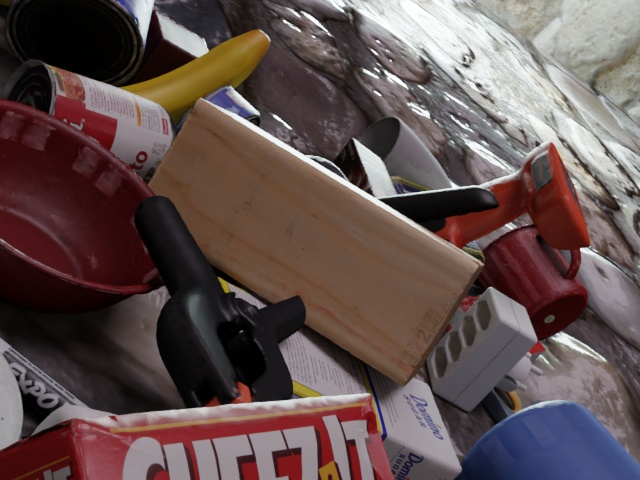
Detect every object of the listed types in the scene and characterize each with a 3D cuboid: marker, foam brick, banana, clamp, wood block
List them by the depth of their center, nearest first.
[{"bbox_3d":[-0.143,0.071,0.526,0.121,0.020,0.020,39,22,-1],"label":"marker"},{"bbox_3d":[-0.057,0.039,0.556,0.120,0.039,0.171,35,15,-12],"label":"clamp"},{"bbox_3d":[-0.004,0.000,0.704,0.206,0.090,0.090,32,5,11],"label":"wood block"},{"bbox_3d":[0.016,-0.009,0.778,0.210,0.164,0.036,37,8,22],"label":"clamp"},{"bbox_3d":[-0.125,-0.111,0.793,0.197,0.070,0.037,-17,57,-32],"label":"banana"},{"bbox_3d":[-0.130,-0.132,0.859,0.052,0.078,0.051,26,25,-33],"label":"foam brick"}]

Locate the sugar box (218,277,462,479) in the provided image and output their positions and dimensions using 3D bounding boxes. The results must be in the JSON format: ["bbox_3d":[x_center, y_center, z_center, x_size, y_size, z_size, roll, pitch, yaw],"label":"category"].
[{"bbox_3d":[0.001,0.096,0.666,0.176,0.048,0.093,32,20,-24],"label":"sugar box"}]

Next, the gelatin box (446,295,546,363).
[{"bbox_3d":[0.154,0.083,0.948,0.073,0.030,0.089,49,24,23],"label":"gelatin box"}]

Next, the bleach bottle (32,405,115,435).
[{"bbox_3d":[-0.022,0.149,0.511,0.250,0.068,0.103,22,28,-40],"label":"bleach bottle"}]

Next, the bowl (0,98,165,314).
[{"bbox_3d":[-0.161,-0.010,0.604,0.162,0.055,0.162,33,23,-16],"label":"bowl"}]

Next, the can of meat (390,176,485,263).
[{"bbox_3d":[0.096,-0.004,0.993,0.101,0.057,0.084,16,34,-42],"label":"can of meat"}]

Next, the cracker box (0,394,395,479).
[{"bbox_3d":[-0.020,0.166,0.370,0.163,0.072,0.214,6,63,-53],"label":"cracker box"}]

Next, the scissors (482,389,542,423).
[{"bbox_3d":[0.147,0.155,0.822,0.096,0.016,0.201,42,22,12],"label":"scissors"}]

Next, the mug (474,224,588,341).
[{"bbox_3d":[0.208,0.036,1.017,0.093,0.117,0.081,1,47,-38],"label":"mug"}]

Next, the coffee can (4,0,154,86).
[{"bbox_3d":[-0.177,-0.200,0.825,0.102,0.103,0.140,27,45,-27],"label":"coffee can"}]

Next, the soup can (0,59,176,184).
[{"bbox_3d":[-0.157,-0.073,0.717,0.102,0.069,0.068,16,32,-46],"label":"soup can"}]

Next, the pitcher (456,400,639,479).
[{"bbox_3d":[0.169,0.214,0.616,0.149,0.145,0.243,35,15,-45],"label":"pitcher"}]

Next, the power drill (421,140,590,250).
[{"bbox_3d":[0.112,0.003,0.840,0.057,0.188,0.184,59,21,-28],"label":"power drill"}]

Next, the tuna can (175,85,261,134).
[{"bbox_3d":[-0.084,-0.074,0.807,0.034,0.086,0.086,43,22,5],"label":"tuna can"}]

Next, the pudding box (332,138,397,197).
[{"bbox_3d":[0.021,-0.016,0.855,0.039,0.090,0.113,31,23,-23],"label":"pudding box"}]

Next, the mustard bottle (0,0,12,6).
[{"bbox_3d":[-0.261,-0.237,0.878,0.096,0.058,0.191,53,24,2],"label":"mustard bottle"}]
